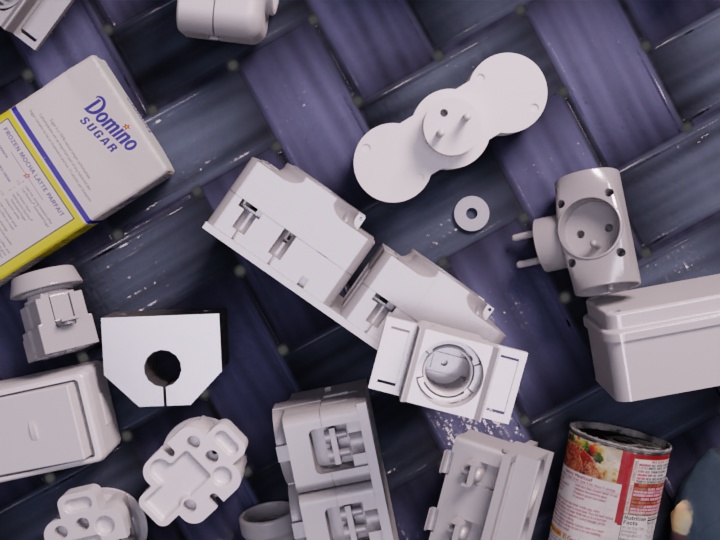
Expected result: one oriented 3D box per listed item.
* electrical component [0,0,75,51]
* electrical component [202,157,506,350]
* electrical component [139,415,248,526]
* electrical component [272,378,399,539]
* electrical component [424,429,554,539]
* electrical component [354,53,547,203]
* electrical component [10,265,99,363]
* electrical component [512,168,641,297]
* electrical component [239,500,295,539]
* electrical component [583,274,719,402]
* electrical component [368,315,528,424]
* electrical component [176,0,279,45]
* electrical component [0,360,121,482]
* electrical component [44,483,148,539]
[{"bbox_3d":[-0.202,-0.213,0.698,0.079,0.063,0.121,37,94,-2],"label":"electrical component"},{"bbox_3d":[0.000,0.000,0.690,0.186,0.105,0.060,35,94,-2],"label":"electrical component"},{"bbox_3d":[-0.109,0.131,0.725,0.078,0.057,0.058,-43,93,3],"label":"electrical component"},{"bbox_3d":[-0.012,0.157,0.710,0.062,0.089,0.150,-11,94,1],"label":"electrical component"},{"bbox_3d":[0.081,0.174,0.723,0.063,0.079,0.121,16,94,21],"label":"electrical component"},{"bbox_3d":[0.059,-0.092,0.699,0.138,0.073,0.052,-31,93,2],"label":"electrical component"},{"bbox_3d":[-0.206,0.028,0.720,0.048,0.066,0.055,-13,85,-33],"label":"electrical component"},{"bbox_3d":[0.140,-0.021,0.715,0.079,0.044,0.077,-13,77,23],"label":"electrical component"},{"bbox_3d":[-0.060,0.187,0.738,0.040,0.040,0.046,-10,99,1],"label":"electrical component"},{"bbox_3d":[0.211,0.042,0.706,0.113,0.078,0.057,-10,97,1],"label":"electrical component"},{"bbox_3d":[0.048,0.054,0.608,0.081,0.064,0.042,15,93,-1],"label":"electrical component"},{"bbox_3d":[-0.083,-0.198,0.703,0.059,0.053,0.095,7,94,0],"label":"electrical component"},{"bbox_3d":[-0.218,0.103,0.722,0.096,0.061,0.061,-12,94,1],"label":"electrical component"},{"bbox_3d":[-0.176,0.181,0.729,0.058,0.057,0.078,-13,94,1],"label":"electrical component"}]
